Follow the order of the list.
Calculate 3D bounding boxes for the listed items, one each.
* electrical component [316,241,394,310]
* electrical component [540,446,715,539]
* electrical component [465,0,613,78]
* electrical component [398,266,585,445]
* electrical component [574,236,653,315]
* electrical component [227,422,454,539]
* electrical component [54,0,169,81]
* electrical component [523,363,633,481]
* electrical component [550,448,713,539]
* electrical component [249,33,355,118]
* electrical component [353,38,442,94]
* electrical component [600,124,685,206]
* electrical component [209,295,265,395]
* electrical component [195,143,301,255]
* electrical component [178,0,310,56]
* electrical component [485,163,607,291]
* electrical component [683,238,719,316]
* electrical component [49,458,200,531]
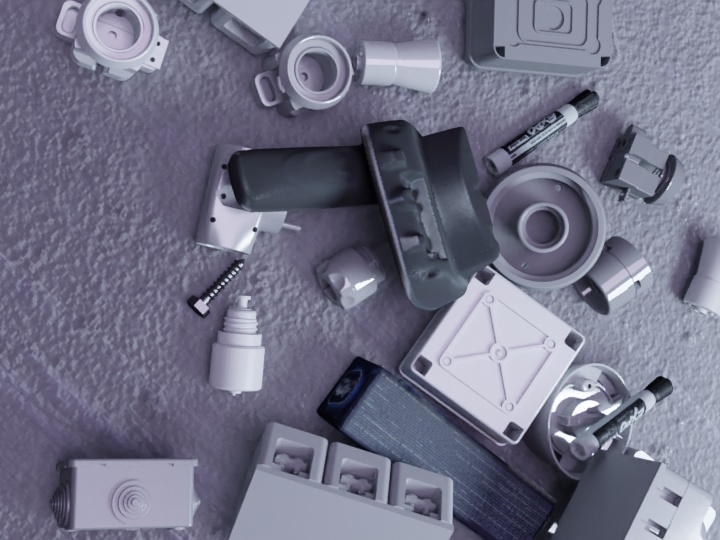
[{"bbox_3d":[0.000,0.000,0.854,0.062,0.043,0.043,-33,102,-18],"label":"electrical component"},{"bbox_3d":[0.216,0.256,0.933,0.105,0.060,0.186,39,78,-17],"label":"electrical component"},{"bbox_3d":[0.147,-0.205,0.896,0.113,0.057,0.078,1,91,-21],"label":"electrical component"},{"bbox_3d":[0.106,0.069,0.875,0.109,0.056,0.108,36,79,-1],"label":"electrical component"},{"bbox_3d":[0.217,0.006,0.930,0.047,0.055,0.055,-35,103,-13],"label":"electrical component"},{"bbox_3d":[-0.014,0.182,0.812,0.150,0.061,0.089,18,122,-6],"label":"electrical component"},{"bbox_3d":[-0.177,-0.171,0.775,0.078,0.057,0.058,19,85,-20],"label":"electrical component"},{"bbox_3d":[0.187,0.127,0.916,0.099,0.064,0.099,-1,92,-21],"label":"electrical component"},{"bbox_3d":[0.190,0.240,0.833,0.060,0.105,0.186,31,80,-11],"label":"electrical component"},{"bbox_3d":[-0.039,-0.150,0.827,0.078,0.057,0.058,-22,99,-19],"label":"electrical component"},{"bbox_3d":[0.028,-0.165,0.862,0.065,0.044,0.044,-1,92,-16],"label":"electrical component"},{"bbox_3d":[0.250,-0.086,0.945,0.055,0.048,0.066,24,83,-12],"label":"electrical component"},{"bbox_3d":[-0.093,0.058,0.821,0.040,0.040,0.078,5,90,-21],"label":"electrical component"},{"bbox_3d":[-0.080,-0.050,0.822,0.079,0.043,0.077,13,87,-21],"label":"electrical component"},{"bbox_3d":[-0.064,-0.269,0.813,0.105,0.060,0.186,34,80,-18],"label":"electrical component"},{"bbox_3d":[0.148,-0.035,0.876,0.108,0.060,0.108,0,92,8],"label":"electrical component"},{"bbox_3d":[0.322,0.009,0.977,0.044,0.044,0.065,26,87,-19],"label":"electrical component"},{"bbox_3d":[-0.168,0.160,0.766,0.100,0.100,0.048,4,77,-21],"label":"electrical component"}]
